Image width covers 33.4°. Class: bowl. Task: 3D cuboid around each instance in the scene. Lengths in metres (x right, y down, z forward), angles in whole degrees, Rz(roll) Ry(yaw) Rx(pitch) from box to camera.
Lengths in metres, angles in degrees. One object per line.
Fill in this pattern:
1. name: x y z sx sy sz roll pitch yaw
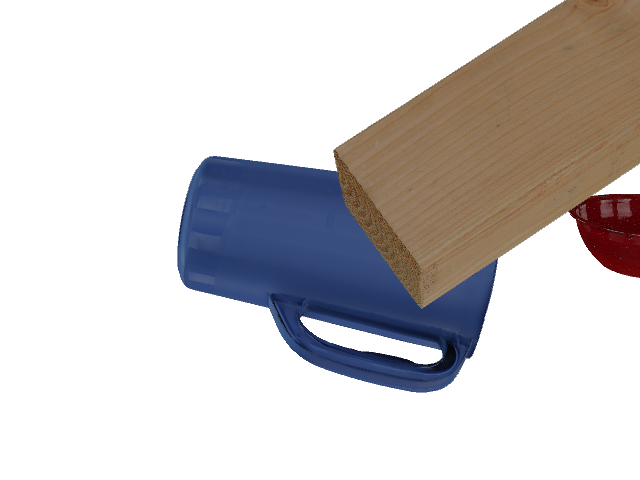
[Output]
1. bowl: 0.326 -0.001 1.060 0.162 0.055 0.162 1 17 0

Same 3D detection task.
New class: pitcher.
1. pitcher: 0.014 0.015 0.832 0.243 0.145 0.149 10 15 3

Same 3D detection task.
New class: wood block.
1. wood block: 0.120 -0.060 0.652 0.206 0.091 0.090 -33 -20 -6

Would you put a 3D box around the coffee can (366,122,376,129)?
1. coffee can: 0.096 -0.057 1.241 0.103 0.140 0.103 2 28 -1
